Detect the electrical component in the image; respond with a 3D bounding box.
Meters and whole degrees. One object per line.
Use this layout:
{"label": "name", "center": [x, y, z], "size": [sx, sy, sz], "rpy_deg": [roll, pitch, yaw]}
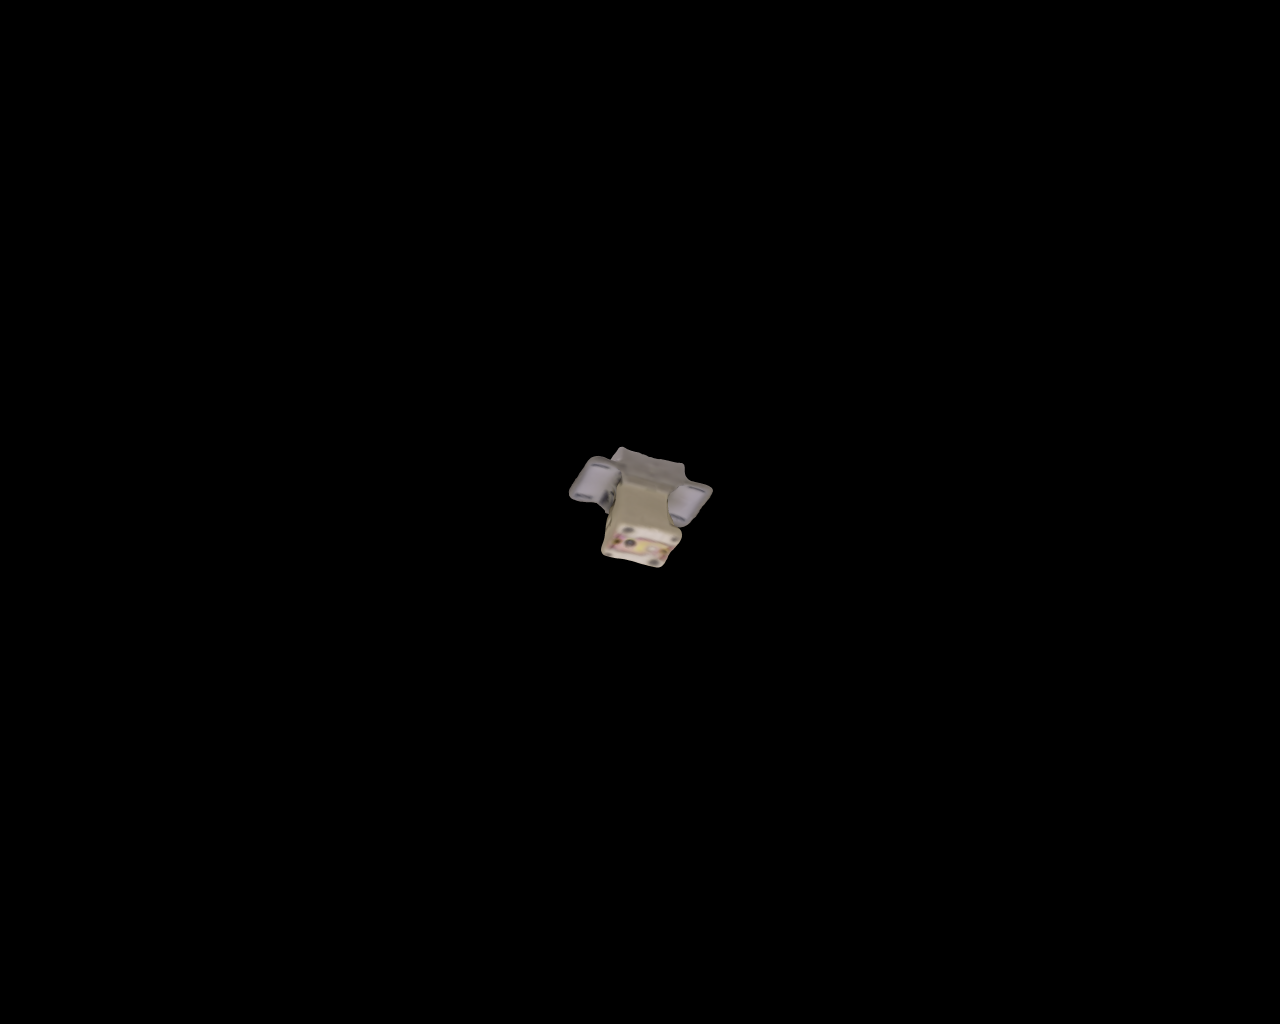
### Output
{"label": "electrical component", "center": [0.001, -0.003, 0.650], "size": [0.081, 0.064, 0.042], "rpy_deg": [14, -40, -17]}
